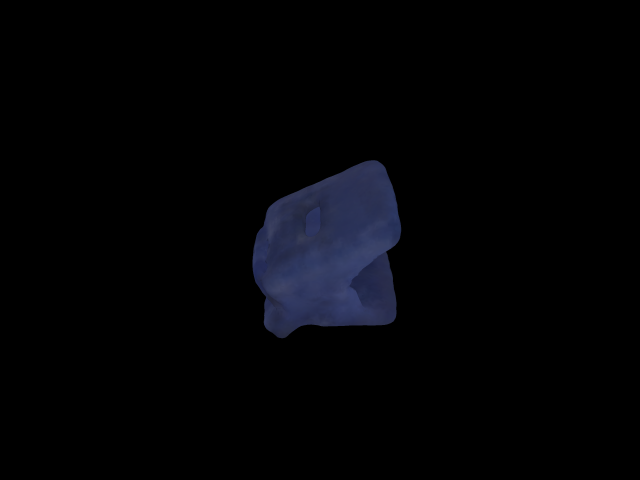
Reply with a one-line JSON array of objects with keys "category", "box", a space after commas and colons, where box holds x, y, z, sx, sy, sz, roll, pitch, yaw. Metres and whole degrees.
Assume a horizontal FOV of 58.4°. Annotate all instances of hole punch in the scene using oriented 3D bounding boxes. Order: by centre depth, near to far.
[{"category": "hole punch", "box": [0.004, 0.001, 0.400, 0.101, 0.091, 0.108, -2, 36, -2]}]
